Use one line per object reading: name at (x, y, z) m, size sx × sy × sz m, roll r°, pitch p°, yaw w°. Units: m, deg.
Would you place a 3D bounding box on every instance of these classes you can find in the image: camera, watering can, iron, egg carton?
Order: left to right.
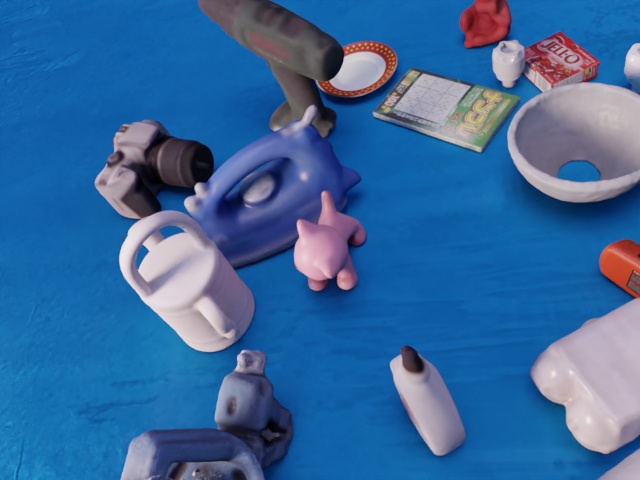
camera at (-0.238, -0.111, 0.839) m, size 0.136 × 0.101 × 0.143 m, roll 10°, pitch 59°, yaw 24°
watering can at (-0.159, 0.038, 0.645) m, size 0.172 × 0.194 × 0.101 m, roll 17°, pitch 62°, yaw 28°
iron at (-0.084, -0.062, 0.726) m, size 0.258 × 0.142 × 0.118 m, roll -33°, pitch 52°, yaw -6°
egg carton at (0.278, 0.120, 0.522) m, size 0.150 × 0.069 × 0.107 m, roll -28°, pitch 52°, yaw -3°

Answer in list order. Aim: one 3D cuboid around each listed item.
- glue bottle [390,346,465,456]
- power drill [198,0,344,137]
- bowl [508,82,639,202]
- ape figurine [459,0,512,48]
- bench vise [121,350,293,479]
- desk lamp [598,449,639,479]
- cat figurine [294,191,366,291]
glue bottle at (0.090, 0.133, 0.508) m, size 0.037 × 0.173 × 0.078 m, roll -33°, pitch 52°, yaw -6°
power drill at (-0.057, -0.243, 0.806) m, size 0.228 × 0.209 × 0.076 m, roll 26°, pitch 67°, yaw 32°
bowl at (0.306, -0.102, 0.670) m, size 0.167 × 0.075 × 0.167 m, roll -9°, pitch 53°, yaw 12°
ape figurine at (0.249, -0.340, 0.850) m, size 0.076 × 0.092 × 0.077 m, roll -43°, pitch 54°, yaw -14°
bench vise at (-0.108, 0.188, 0.504) m, size 0.121 × 0.220 × 0.207 m, roll -12°, pitch 53°, yaw 10°
desk lamp at (0.179, 0.218, 0.391) m, size 0.203 × 0.214 × 0.118 m, roll -11°, pitch 53°, yaw 11°
cat figurine at (0.006, 0.002, 0.666) m, size 0.067 × 0.118 × 0.128 m, roll -2°, pitch 55°, yaw 17°
